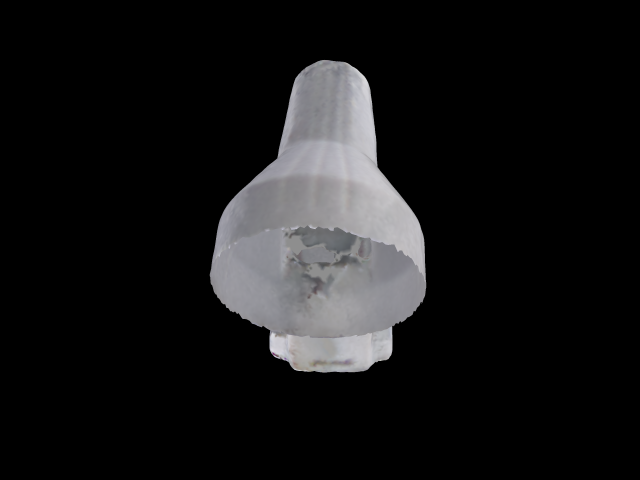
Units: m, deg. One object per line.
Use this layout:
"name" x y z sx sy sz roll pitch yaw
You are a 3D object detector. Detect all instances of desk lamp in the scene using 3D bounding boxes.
"desk lamp" 0.004 0.001 0.400 0.118 0.214 0.203 2 40 2
